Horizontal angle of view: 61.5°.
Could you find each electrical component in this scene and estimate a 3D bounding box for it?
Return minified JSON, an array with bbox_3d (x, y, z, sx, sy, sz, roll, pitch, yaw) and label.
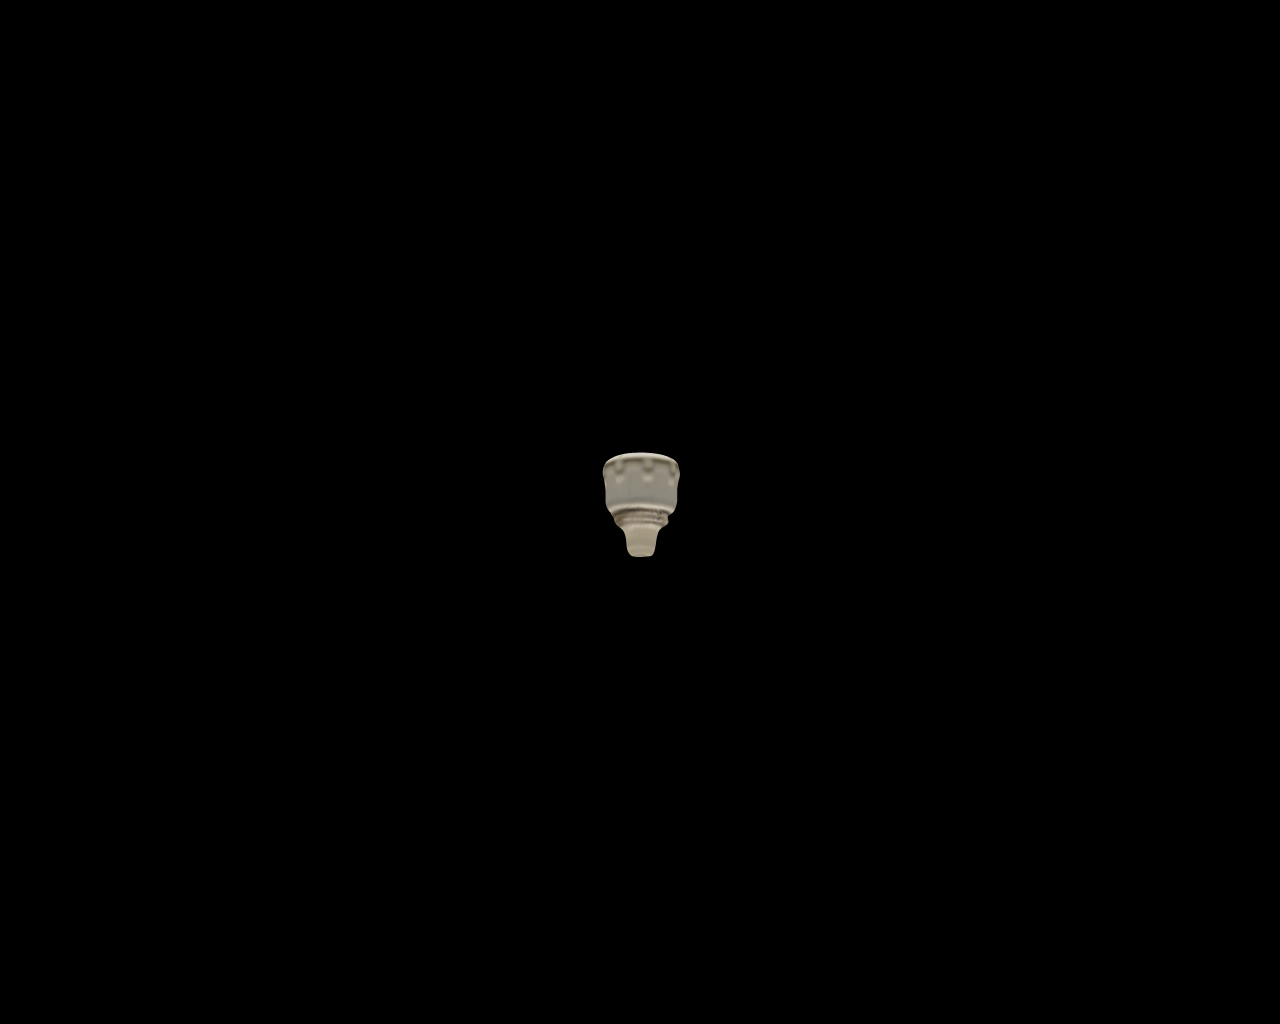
[{"bbox_3d":[0.001,-0.003,0.650,0.048,0.062,0.048,0,-12,0],"label":"electrical component"}]
